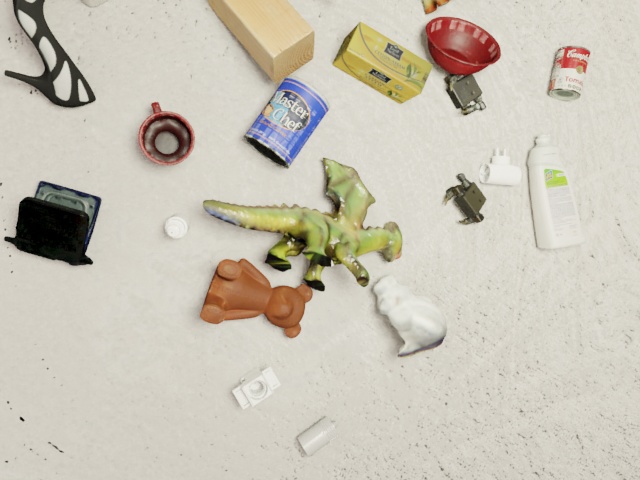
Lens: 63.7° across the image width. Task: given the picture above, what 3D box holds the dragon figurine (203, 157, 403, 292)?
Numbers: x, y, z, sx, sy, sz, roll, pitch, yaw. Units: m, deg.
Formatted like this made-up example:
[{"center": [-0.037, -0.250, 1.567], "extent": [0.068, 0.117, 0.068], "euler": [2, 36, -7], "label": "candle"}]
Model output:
[{"center": [0.003, -0.049, 0.981], "extent": [0.407, 0.120, 0.248], "euler": [33, 57, -19], "label": "dragon figurine"}]

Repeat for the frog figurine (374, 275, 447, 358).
[{"center": [0.181, 0.141, 1.027], "extent": [0.138, 0.121, 0.160], "euler": [-13, 86, -47], "label": "frog figurine"}]
